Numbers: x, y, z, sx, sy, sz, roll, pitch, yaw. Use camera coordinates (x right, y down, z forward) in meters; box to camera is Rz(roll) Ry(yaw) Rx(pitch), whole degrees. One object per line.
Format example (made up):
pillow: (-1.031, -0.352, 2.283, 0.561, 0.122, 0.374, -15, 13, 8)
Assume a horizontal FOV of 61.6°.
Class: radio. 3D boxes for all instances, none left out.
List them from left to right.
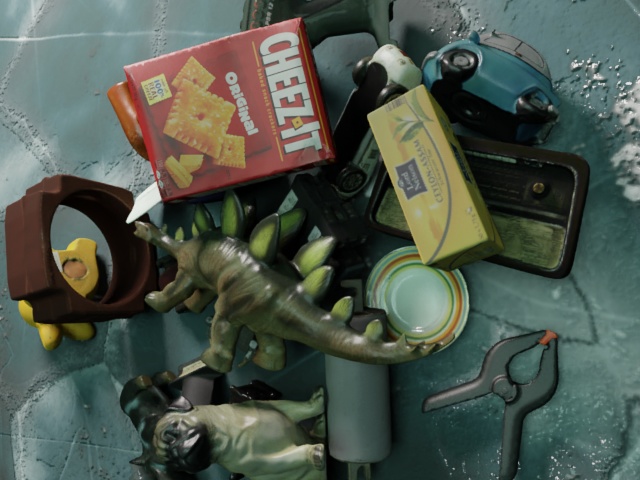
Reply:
radio: (0.178, -0.046, 0.613, 0.230, 0.073, 0.131, 17, 91, 26)

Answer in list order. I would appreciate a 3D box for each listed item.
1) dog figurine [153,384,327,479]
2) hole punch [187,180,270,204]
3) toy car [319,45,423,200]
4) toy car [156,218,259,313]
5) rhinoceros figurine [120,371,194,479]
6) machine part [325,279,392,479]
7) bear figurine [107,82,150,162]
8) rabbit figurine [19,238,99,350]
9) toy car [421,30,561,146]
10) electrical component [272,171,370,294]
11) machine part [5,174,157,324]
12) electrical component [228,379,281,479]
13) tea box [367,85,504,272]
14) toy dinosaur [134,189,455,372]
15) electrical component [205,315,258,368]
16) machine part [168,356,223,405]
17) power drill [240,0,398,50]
dog figurine: (-0.086, 0.253, 0.636, 0.191, 0.121, 0.172, -3, 119, 2)
hole punch: (-0.126, -0.090, 0.738, 0.092, 0.142, 0.116, 44, 109, 1)
toy car: (0.054, -0.139, 0.663, 0.074, 0.056, 0.201, 58, 136, 33)
toy car: (-0.153, 0.032, 0.772, 0.202, 0.053, 0.089, -31, 76, 23)
rhinoceros figurine: (-0.230, 0.280, 0.767, 0.112, 0.073, 0.190, -39, 69, 15)
machine part: (0.045, 0.167, 0.638, 0.079, 0.079, 0.243, -3, 89, 25)
bear figurine: (-0.192, -0.198, 0.785, 0.196, 0.120, 0.132, -31, 68, 17)
rabbit figurine: (-0.429, 0.095, 0.880, 0.173, 0.122, 0.162, -34, 80, 33)
toy car: (0.200, -0.180, 0.607, 0.162, 0.109, 0.103, 29, 78, 17)
electrical component: (-0.001, -0.002, 0.677, 0.134, 0.058, 0.115, 60, 141, 19)
machine part: (-0.341, 0.018, 0.780, 0.087, 0.201, 0.201, -14, 78, 26)
electrical component: (-0.102, 0.250, 0.711, 0.048, 0.074, 0.119, 22, 96, 25)
tea box: (0.119, -0.058, 0.550, 0.068, 0.098, 0.169, -24, 74, 22)
toy dinosaur: (-0.073, 0.055, 0.628, 0.472, 0.105, 0.198, 27, 106, 31)
electrical component: (-0.108, 0.126, 0.743, 0.102, 0.045, 0.078, 30, 98, 25)
machine part: (-0.175, 0.216, 0.739, 0.084, 0.039, 0.139, -26, 36, 15)
power drill: (-0.003, -0.252, 0.688, 0.207, 0.086, 0.231, 2, 93, 10)
